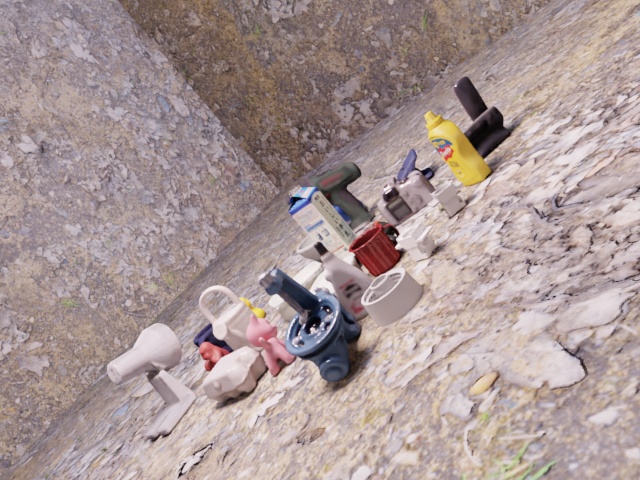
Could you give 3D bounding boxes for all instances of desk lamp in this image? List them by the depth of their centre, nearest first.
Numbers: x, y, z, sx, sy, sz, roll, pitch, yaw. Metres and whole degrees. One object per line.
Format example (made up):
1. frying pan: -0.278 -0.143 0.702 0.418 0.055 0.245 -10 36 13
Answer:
1. desk lamp: -0.407 0.341 1.418 0.117 0.214 0.203 -31 15 38

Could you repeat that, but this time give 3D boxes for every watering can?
1. watering can: -0.213 0.195 1.395 0.101 0.194 0.172 -42 12 -8

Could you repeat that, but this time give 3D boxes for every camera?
1. camera: 0.216 -0.126 1.472 0.143 0.101 0.137 -35 13 22

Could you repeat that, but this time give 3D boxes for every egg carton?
1. egg carton: -0.189 0.297 1.251 0.150 0.069 0.107 -31 15 38

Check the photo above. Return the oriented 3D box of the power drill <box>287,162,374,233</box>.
1. power drill: 0.047 -0.111 1.680 0.229 0.208 0.075 -38 12 9

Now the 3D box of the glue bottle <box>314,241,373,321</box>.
1. glue bottle: 0.045 0.070 1.096 0.078 0.173 0.037 -38 12 13

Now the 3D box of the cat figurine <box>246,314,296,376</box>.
1. cat figurine: -0.116 0.212 1.217 0.067 0.118 0.127 -41 12 -2

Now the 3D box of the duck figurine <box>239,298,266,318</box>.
1. duck figurine: -0.207 0.204 1.617 0.077 0.086 0.104 -38 12 11

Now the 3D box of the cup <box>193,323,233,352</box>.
1. cup: -0.280 0.281 1.537 0.091 0.095 0.118 -37 12 13

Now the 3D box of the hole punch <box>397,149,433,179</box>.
1. hole punch: 0.256 -0.196 1.632 0.101 0.091 0.108 -37 12 14

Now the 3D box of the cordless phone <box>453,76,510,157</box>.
1. cordless phone: 0.369 -0.301 1.430 0.148 0.185 0.094 -43 12 -11

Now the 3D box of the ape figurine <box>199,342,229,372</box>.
1. ape figurine: -0.269 0.297 1.448 0.076 0.092 0.077 -45 13 -22

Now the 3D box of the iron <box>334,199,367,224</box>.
1. iron: 0.065 -0.125 1.846 0.119 0.141 0.258 -41 12 -5

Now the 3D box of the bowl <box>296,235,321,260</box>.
1. bowl: 0.015 0.006 1.680 0.167 0.075 0.167 -38 12 10

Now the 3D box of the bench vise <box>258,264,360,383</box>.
1. bench vise: -0.029 0.126 1.004 0.121 0.220 0.207 -40 12 0
